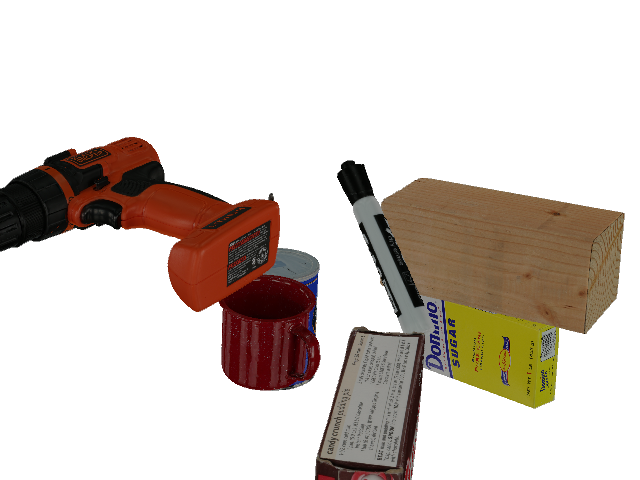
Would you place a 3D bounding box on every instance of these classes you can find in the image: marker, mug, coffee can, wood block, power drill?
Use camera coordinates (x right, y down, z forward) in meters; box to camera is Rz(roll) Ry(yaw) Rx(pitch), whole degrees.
[{"bbox_3d":[0.039,0.004,0.658,0.020,0.121,0.020,-20,-18,-7],"label":"marker"},{"bbox_3d":[-0.044,0.093,1.013,0.117,0.081,0.093,24,32,36],"label":"mug"},{"bbox_3d":[-0.054,0.091,1.260,0.103,0.140,0.103,2,20,-1],"label":"coffee can"},{"bbox_3d":[0.167,0.009,1.002,0.206,0.090,0.090,12,25,30],"label":"wood block"},{"bbox_3d":[-0.138,-0.014,0.769,0.188,0.057,0.184,23,34,28],"label":"power drill"}]

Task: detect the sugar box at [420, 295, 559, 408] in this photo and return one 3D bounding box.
[{"bbox_3d":[0.182,0.117,1.199,0.177,0.093,0.048,14,18,43],"label":"sugar box"}]

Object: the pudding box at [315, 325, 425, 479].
[{"bbox_3d":[0.021,0.102,0.465,0.039,0.090,0.113,7,25,5],"label":"pudding box"}]
